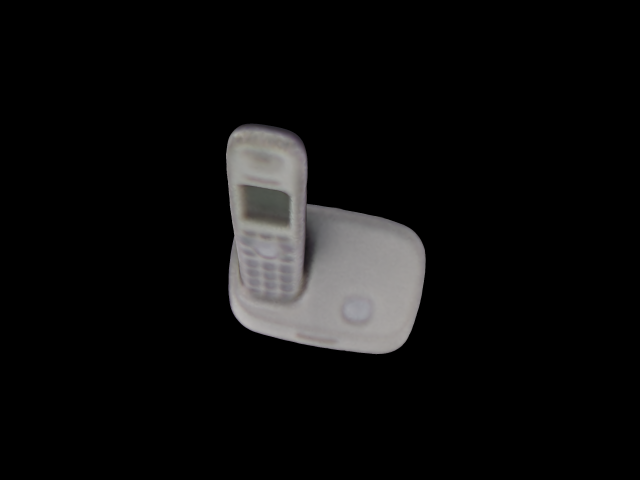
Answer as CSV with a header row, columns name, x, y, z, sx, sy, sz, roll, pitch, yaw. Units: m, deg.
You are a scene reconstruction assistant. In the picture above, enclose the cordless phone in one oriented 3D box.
name,x,y,z,sx,sy,sz,roll,pitch,yaw
cordless phone,0.004,0.001,0.400,0.147,0.185,0.094,7,58,5
